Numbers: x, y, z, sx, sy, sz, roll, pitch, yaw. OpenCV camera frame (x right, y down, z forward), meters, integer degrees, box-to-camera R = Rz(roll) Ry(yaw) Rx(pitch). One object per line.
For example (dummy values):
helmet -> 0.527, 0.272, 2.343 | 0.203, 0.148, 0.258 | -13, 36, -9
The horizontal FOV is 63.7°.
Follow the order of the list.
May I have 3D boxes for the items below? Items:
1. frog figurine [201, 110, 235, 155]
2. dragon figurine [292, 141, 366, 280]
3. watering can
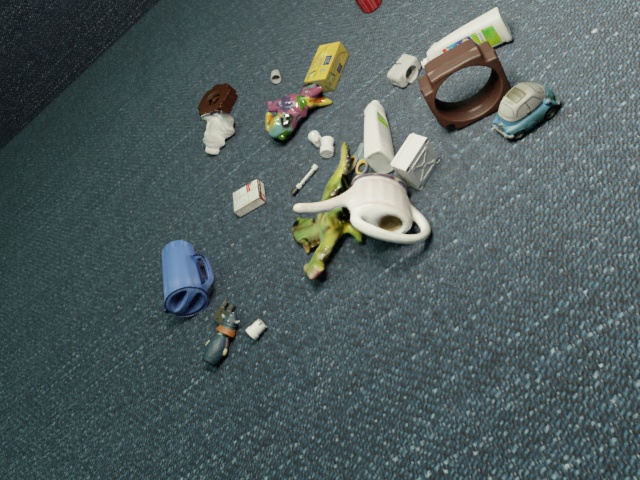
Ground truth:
frog figurine -> -0.387, -0.409, 1.975 | 0.137, 0.123, 0.159 | -5, 96, 25
dragon figurine -> 0.004, -0.073, 1.459 | 0.240, 0.120, 0.420 | -25, 48, 31
watering can -> 0.111, -0.089, 1.286 | 0.230, 0.347, 0.101 | -84, 12, -52
